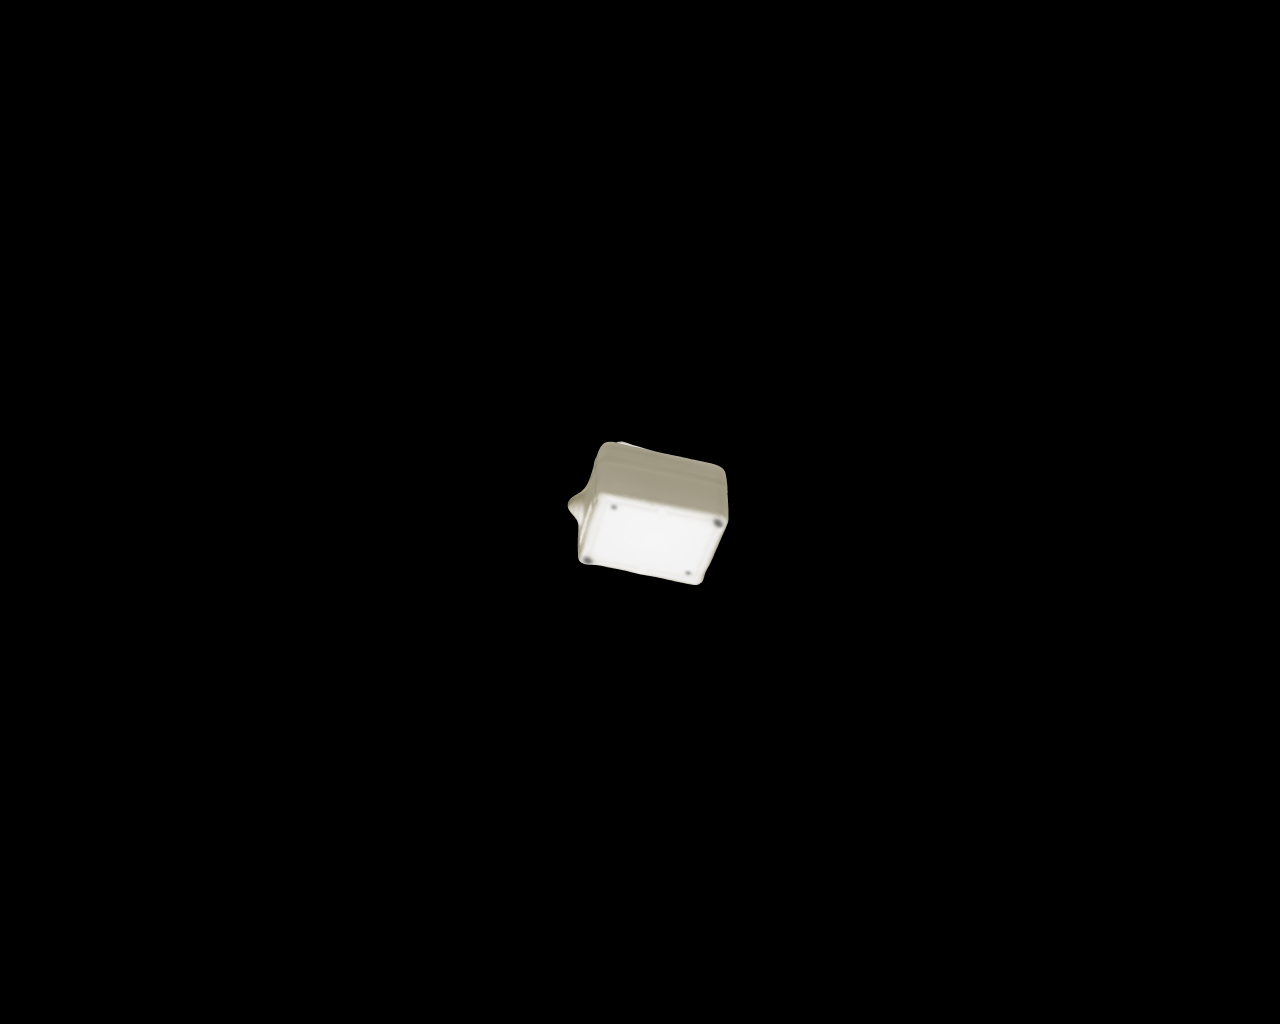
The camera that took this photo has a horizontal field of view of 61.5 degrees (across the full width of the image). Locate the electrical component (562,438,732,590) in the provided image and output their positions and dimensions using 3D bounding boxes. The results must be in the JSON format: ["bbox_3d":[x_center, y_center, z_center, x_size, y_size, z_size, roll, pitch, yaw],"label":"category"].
[{"bbox_3d":[0.001,-0.003,0.650,0.096,0.061,0.061,12,40,-10],"label":"electrical component"}]
